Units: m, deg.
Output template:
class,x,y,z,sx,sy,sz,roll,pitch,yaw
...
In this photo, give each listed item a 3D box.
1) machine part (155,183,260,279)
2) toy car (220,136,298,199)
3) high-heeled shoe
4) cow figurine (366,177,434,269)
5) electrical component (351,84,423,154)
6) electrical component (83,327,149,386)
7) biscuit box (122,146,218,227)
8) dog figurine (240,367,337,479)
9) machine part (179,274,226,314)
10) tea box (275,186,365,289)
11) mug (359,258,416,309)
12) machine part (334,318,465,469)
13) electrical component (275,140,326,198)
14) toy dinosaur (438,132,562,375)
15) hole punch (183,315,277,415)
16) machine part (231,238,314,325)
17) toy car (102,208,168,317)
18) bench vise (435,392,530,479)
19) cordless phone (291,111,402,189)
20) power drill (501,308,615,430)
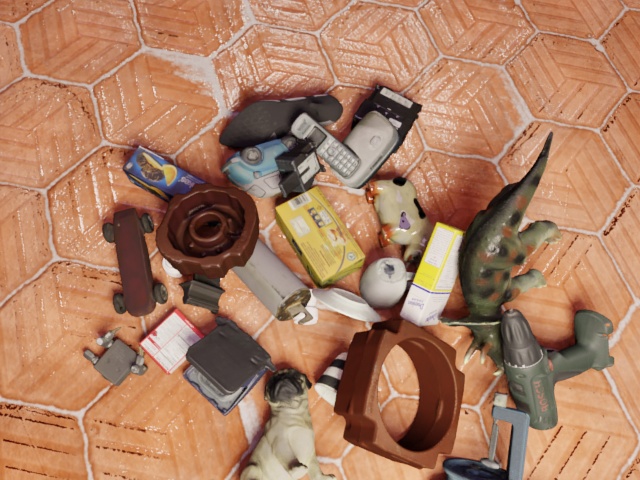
class,x,y,z,sx,sy,sz,roll,pitch,yaw
machine part,-0.189,-0.016,0.925,0.179,0.056,0.179,-2,60,4
toy car,-0.104,-0.133,1.041,0.162,0.109,0.103,-21,94,-28
high-heeled shoe,-0.077,-0.242,1.113,0.249,0.145,0.086,-13,92,19
cow figurine,0.172,-0.031,1.020,0.127,0.085,0.195,-15,68,-3
electrical component,0.132,-0.245,1.118,0.115,0.058,0.134,31,69,11
electrical component,-0.342,0.198,0.909,0.102,0.045,0.078,41,69,13
biscuit box,-0.274,-0.101,1.029,0.203,0.062,0.059,27,70,8
dog figurine,-0.074,0.320,0.865,0.172,0.121,0.191,-30,43,7
machine part,-0.208,0.059,0.968,0.084,0.039,0.139,22,54,-32
tea box,-0.002,-0.003,1.002,0.098,0.068,0.170,-27,73,-13
mug,0.129,0.073,0.958,0.110,0.107,0.081,4,69,0
machine part,0.129,0.242,0.854,0.201,0.087,0.201,31,63,-27
electrical component,-0.046,-0.125,0.996,0.048,0.074,0.119,12,50,41
toy dinosaur,0.290,0.033,0.891,0.192,0.404,0.131,-25,33,-32
hole punch,-0.157,0.214,0.902,0.142,0.092,0.116,36,43,19
machine part,-0.095,0.061,0.944,0.079,0.079,0.243,-38,59,-17
toy car,-0.335,0.040,0.972,0.089,0.053,0.202,-17,73,1
bench vise,0.289,0.362,0.831,0.224,0.128,0.240,7,85,19
cordless phone,0.049,-0.202,1.029,0.184,0.089,0.146,38,108,-7
power drill,0.395,0.188,0.896,0.207,0.086,0.231,-22,108,-29
